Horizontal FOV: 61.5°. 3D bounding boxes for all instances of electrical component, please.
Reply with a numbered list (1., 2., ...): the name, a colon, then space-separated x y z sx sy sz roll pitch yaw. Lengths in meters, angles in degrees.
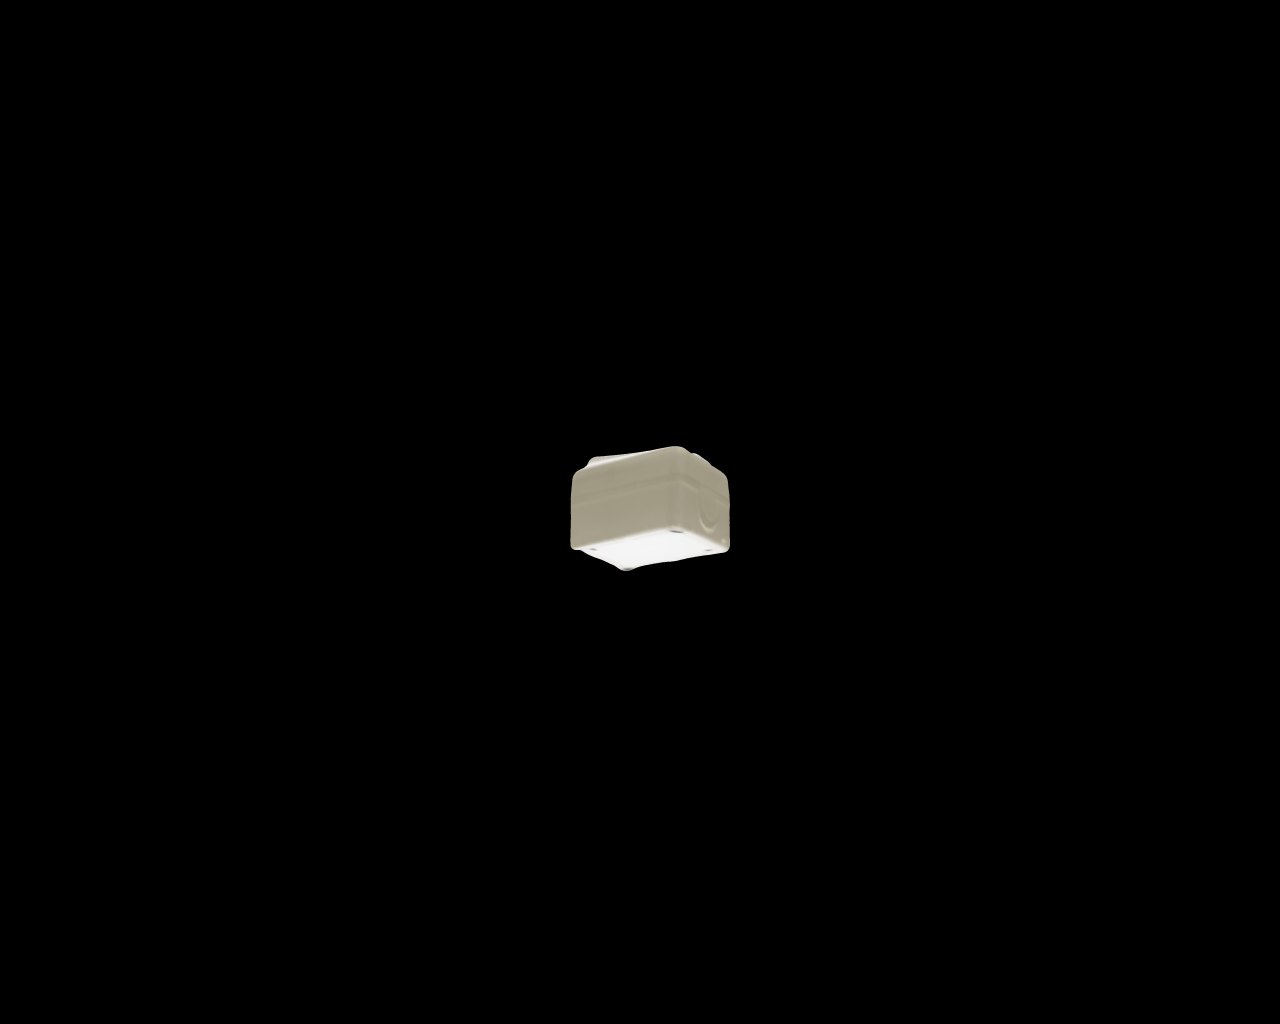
1. electrical component: 0.001 -0.003 0.650 0.096 0.061 0.061 -12 -23 31
